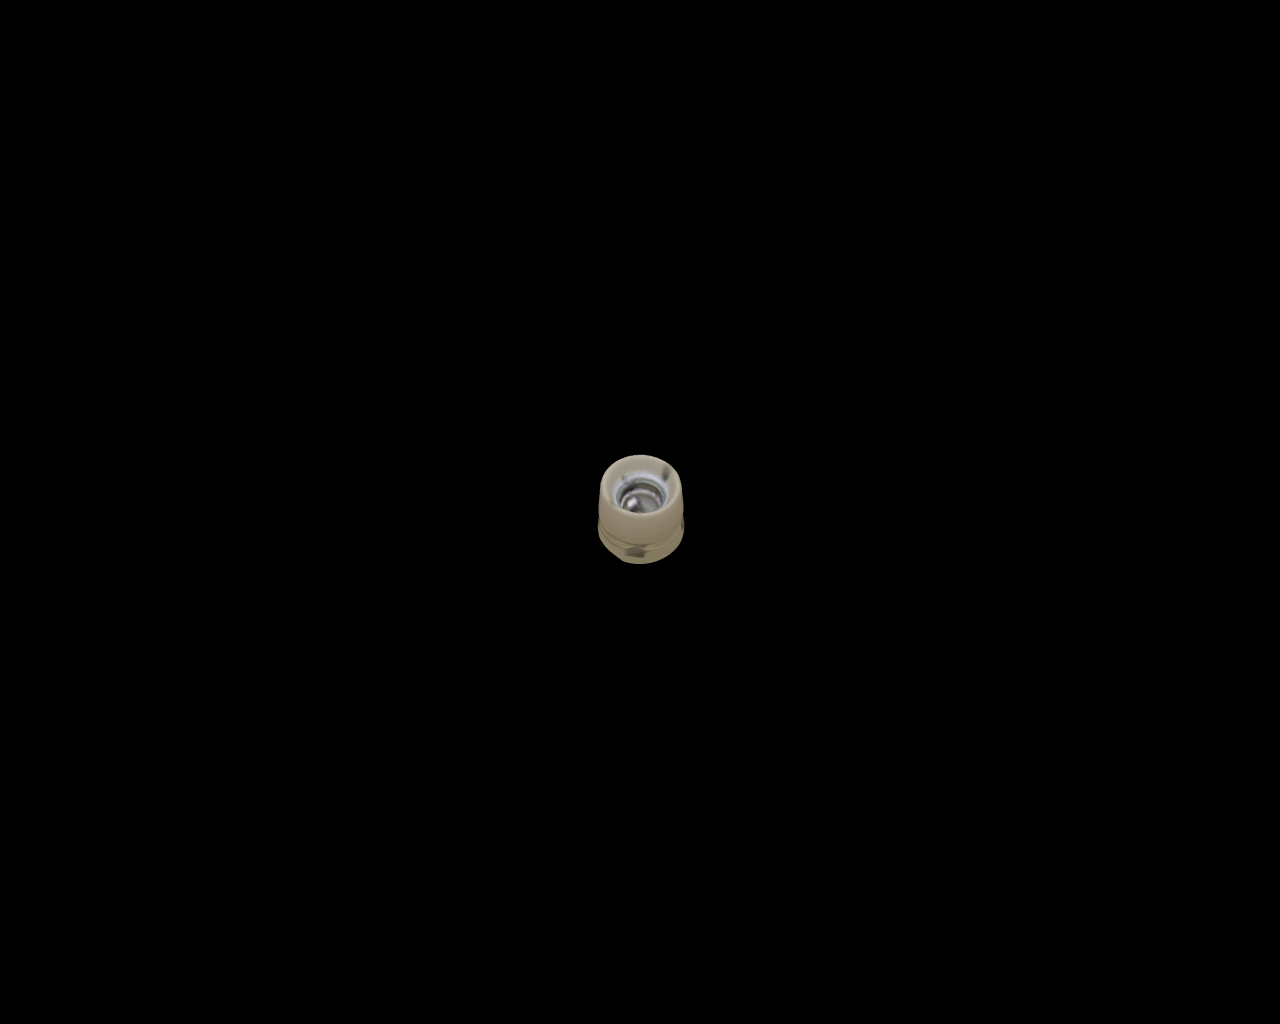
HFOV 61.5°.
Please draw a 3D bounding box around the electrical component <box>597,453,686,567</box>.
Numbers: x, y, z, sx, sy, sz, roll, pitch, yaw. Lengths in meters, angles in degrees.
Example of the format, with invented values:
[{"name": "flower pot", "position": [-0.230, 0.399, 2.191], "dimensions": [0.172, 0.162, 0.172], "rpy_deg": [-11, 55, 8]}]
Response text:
[{"name": "electrical component", "position": [0.001, -0.003, 0.650], "dimensions": [0.055, 0.055, 0.047], "rpy_deg": [0, -37, 0]}]
